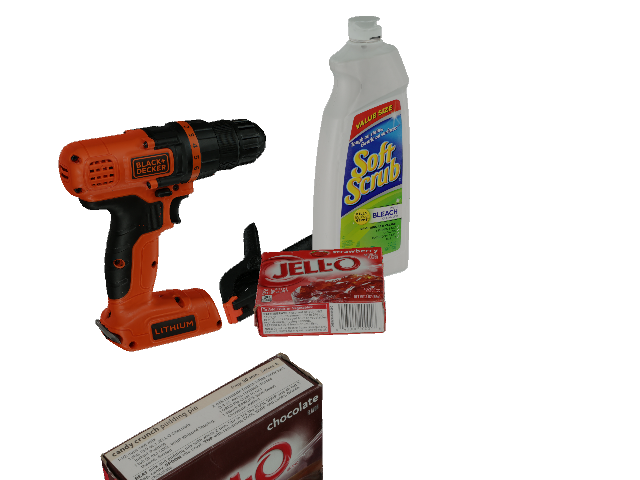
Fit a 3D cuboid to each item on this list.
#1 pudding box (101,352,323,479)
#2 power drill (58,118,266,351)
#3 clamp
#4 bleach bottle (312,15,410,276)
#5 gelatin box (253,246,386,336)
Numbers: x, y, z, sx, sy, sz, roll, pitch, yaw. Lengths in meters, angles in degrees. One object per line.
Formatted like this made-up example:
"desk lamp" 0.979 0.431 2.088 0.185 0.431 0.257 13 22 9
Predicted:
"pudding box" -0.050 0.120 0.537 0.113 0.090 0.039 -29 46 -33
"power drill" -0.128 -0.009 0.918 0.184 0.188 0.057 -12 21 -29
"clamp" -0.056 0.032 1.240 0.120 0.039 0.171 -7 36 24
"bleach bottle" 0.036 -0.087 1.028 0.102 0.251 0.068 -9 24 -18
"gelatin box" 0.000 0.035 0.747 0.089 0.030 0.073 -2 29 3
